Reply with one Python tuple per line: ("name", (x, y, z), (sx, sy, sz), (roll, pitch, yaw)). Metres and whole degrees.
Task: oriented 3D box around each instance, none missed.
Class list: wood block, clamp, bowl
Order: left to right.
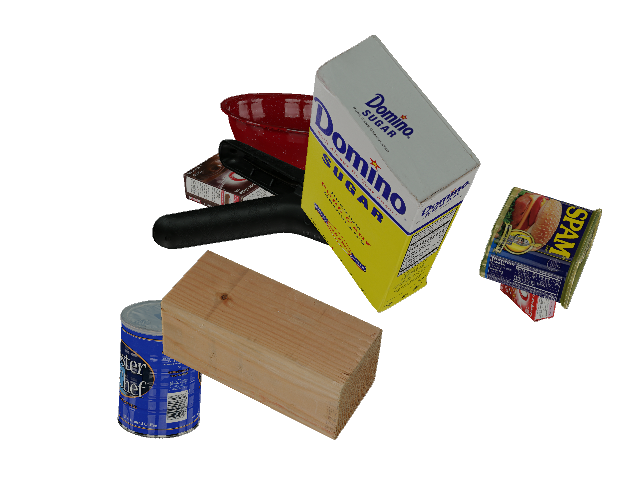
("wood block", (-0.051, 0.104, 1.087), (0.206, 0.090, 0.090), (24, 48, 18))
("bowl", (-0.016, -0.096, 1.004), (0.162, 0.055, 0.162), (5, 19, -2))
("clamp", (-0.008, -0.034, 0.820), (0.210, 0.036, 0.164), (4, 30, 6))

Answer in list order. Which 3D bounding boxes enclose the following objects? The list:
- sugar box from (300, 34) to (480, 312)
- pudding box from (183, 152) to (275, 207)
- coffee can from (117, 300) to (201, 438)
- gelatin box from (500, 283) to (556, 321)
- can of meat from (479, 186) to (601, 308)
("sugar box", (0.032, -0.030, 0.612), (0.048, 0.093, 0.176), (-33, -17, -13))
("pudding box", (-0.097, -0.074, 1.296), (0.090, 0.039, 0.113), (21, 39, 27))
("coffee can", (-0.195, 0.156, 1.307), (0.103, 0.140, 0.103), (4, 17, -2))
("gelatin box", (0.231, 0.033, 1.175), (0.030, 0.089, 0.073), (-9, 30, -20))
("can of meat", (0.201, 0.003, 0.976), (0.084, 0.057, 0.102), (19, 47, 17))
